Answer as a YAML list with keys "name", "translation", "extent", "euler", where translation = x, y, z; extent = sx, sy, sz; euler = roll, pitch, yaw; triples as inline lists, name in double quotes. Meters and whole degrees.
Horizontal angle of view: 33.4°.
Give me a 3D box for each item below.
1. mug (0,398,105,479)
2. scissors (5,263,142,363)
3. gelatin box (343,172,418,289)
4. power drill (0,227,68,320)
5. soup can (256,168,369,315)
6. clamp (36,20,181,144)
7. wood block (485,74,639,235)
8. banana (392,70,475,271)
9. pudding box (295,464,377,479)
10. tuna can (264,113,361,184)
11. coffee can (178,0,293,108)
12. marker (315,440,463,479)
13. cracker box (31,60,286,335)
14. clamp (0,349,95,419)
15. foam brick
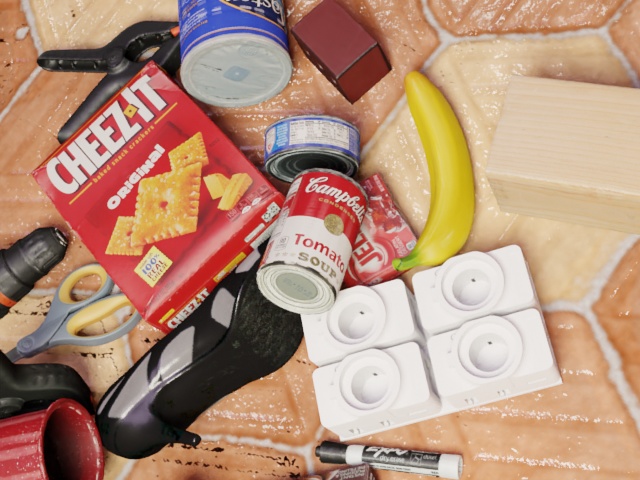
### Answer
- name: "mug"
  translation: [-0.233, 0.194, 0.871]
  extent: [0.082, 0.093, 0.117]
  euler: [-15, 79, 17]
- name: "scissors"
  translation: [-0.264, 0.080, 0.984]
  extent: [0.201, 0.016, 0.096]
  euler: [-17, 53, -5]
- name: "gelatin box"
  translation: [0.041, -0.003, 0.924]
  extent: [0.073, 0.030, 0.089]
  euler: [-31, 62, 7]
- name: "power drill"
  translation: [-0.352, -0.001, 1.053]
  extent: [0.184, 0.057, 0.188]
  euler: [-36, 62, 4]
- name: "soup can"
  translation: [-0.006, 0.001, 0.867]
  extent: [0.069, 0.068, 0.102]
  euler: [4, 52, 21]
- name: "clamp"
  translation: [-0.209, -0.179, 1.082]
  extent: [0.171, 0.039, 0.120]
  euler: [-31, 66, -1]
- name: "wood block"
  translation: [0.246, -0.060, 0.838]
  extent: [0.206, 0.090, 0.091]
  euler: [11, 74, 23]
- name: "banana"
  translation: [0.101, -0.056, 0.906]
  extent: [0.037, 0.069, 0.197]
  euler: [-32, 45, 46]
- name: "pudding box"
  translation: [-0.012, 0.223, 0.823]
  extent: [0.114, 0.090, 0.039]
  euler: [-18, 109, 14]
- name: "tuna can"
  translation: [-0.007, -0.078, 0.940]
  extent: [0.086, 0.086, 0.034]
  euler: [-6, 70, 18]
- name: "coffee can"
  translation: [-0.083, -0.211, 1.005]
  extent: [0.103, 0.102, 0.140]
  euler: [-15, 61, 14]
- name: "marker"
  translation: [0.053, 0.176, 0.856]
  extent: [0.121, 0.020, 0.020]
  euler: [2, 70, 21]
- name: "cracker box"
  translation: [-0.145, -0.041, 0.984]
  extent: [0.164, 0.072, 0.214]
  euler: [-43, 61, -1]
- name: "clamp"
  translation: [-0.262, 0.121, 0.885]
  extent: [0.165, 0.209, 0.036]
  euler: [-33, 60, 32]
- name: "foam brick"
  translation: [0.019, -0.176, 0.988]
  extent: [0.051, 0.053, 0.078]
  euler: [-41, 61, 1]
